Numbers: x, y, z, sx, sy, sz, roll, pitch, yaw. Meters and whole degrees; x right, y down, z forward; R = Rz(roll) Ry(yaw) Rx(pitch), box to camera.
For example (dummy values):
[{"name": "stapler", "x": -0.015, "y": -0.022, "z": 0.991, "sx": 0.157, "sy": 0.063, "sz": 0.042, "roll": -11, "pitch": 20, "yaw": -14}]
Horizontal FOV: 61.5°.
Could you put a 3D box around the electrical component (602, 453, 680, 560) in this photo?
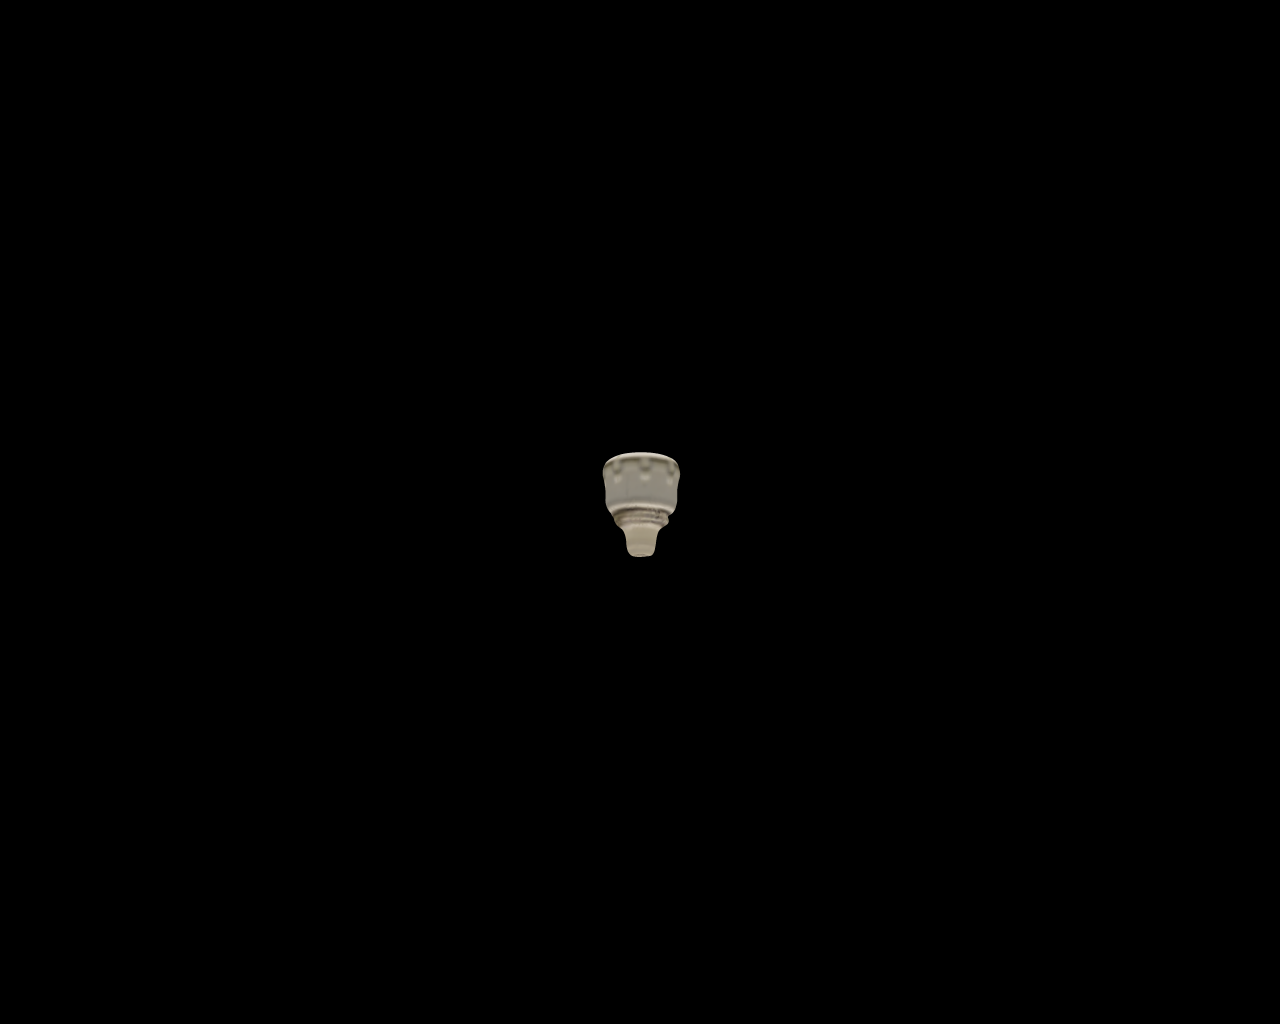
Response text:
[{"name": "electrical component", "x": 0.001, "y": -0.003, "z": 0.650, "sx": 0.048, "sy": 0.062, "sz": 0.048, "roll": 0, "pitch": -14, "yaw": 0}]
